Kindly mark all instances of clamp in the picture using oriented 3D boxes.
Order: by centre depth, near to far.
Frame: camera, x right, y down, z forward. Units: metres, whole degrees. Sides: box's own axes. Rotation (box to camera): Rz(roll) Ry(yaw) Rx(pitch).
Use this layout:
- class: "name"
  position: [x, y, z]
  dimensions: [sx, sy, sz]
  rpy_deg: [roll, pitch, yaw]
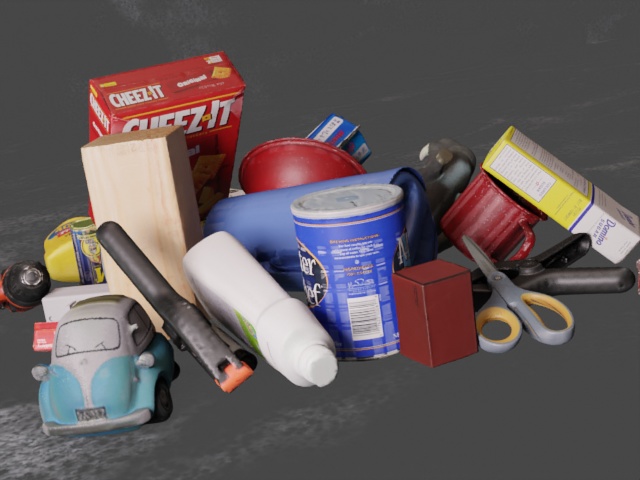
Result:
- class: "clamp"
  position: [-0.125, 0.068, 0.948]
  dimensions: [0.036, 0.164, 0.210]
  rpy_deg: [-40, 32, -11]
- class: "clamp"
  position: [0.214, 0.040, 1.034]
  dimensions: [0.171, 0.039, 0.120]
  rpy_deg: [-20, 16, -12]

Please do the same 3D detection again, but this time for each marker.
- class: "marker"
  position: [-0.086, 0.102, 1.007]
  dimensions: [0.020, 0.020, 0.121]
  rpy_deg: [-14, 15, -20]

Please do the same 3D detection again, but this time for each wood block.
- class: "wood block"
  position: [-0.175, -0.007, 1.104]
  dimensions: [0.090, 0.206, 0.091]
  rpy_deg: [-7, 14, 6]

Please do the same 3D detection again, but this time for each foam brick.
- class: "foam brick"
  position: [0.100, 0.064, 0.928]
  dimensions: [0.051, 0.078, 0.053]
  rpy_deg: [-14, 17, -25]

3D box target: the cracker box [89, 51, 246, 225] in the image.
- class: "cracker box"
  position: [-0.180, -0.101, 1.236]
  dimensions: [0.164, 0.214, 0.072]
  rpy_deg: [-18, 55, -26]

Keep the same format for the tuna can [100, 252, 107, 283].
- class: "tuna can"
  position: [-0.221, 0.034, 1.219]
  dimensions: [0.033, 0.086, 0.086]
  rpy_deg: [-18, 17, -26]

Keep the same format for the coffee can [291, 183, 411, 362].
- class: "coffee can"
  position: [0.034, 0.028, 0.977]
  dimensions: [0.103, 0.140, 0.103]
  rpy_deg: [-8, 14, 2]

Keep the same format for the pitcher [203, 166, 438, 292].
- class: "pitcher"
  position: [-0.008, 0.001, 1.153]
  dimensions: [0.243, 0.145, 0.149]
  rpy_deg: [-5, -20, 30]

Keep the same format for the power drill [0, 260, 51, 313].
- class: "power drill"
  position: [-0.390, 0.068, 1.171]
  dimensions: [0.187, 0.057, 0.185]
  rpy_deg: [-13, -6, -21]

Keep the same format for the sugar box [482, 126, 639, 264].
- class: "sugar box"
  position: [0.259, -0.050, 1.141]
  dimensions: [0.176, 0.048, 0.093]
  rpy_deg: [39, 21, 2]

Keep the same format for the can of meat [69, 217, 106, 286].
- class: "can of meat"
  position: [-0.257, 0.011, 1.333]
  dimensions: [0.102, 0.084, 0.058]
  rpy_deg: [-13, 15, -20]

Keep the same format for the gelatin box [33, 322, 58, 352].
- class: "gelatin box"
  position: [-0.224, 0.095, 1.041]
  dimensions: [0.073, 0.030, 0.089]
  rpy_deg: [-4, -7, 20]

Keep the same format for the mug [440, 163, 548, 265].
- class: "mug"
  position: [0.189, -0.016, 1.146]
  dimensions: [0.093, 0.082, 0.117]
  rpy_deg: [21, 26, -40]

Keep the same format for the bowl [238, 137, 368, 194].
- class: "bowl"
  position: [-0.022, -0.048, 1.268]
  dimensions: [0.162, 0.162, 0.055]
  rpy_deg: [-4, 52, 17]

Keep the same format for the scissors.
- class: "scissors"
  position: [0.153, 0.050, 0.989]
  dimensions: [0.096, 0.016, 0.202]
  rpy_deg: [-22, 31, -19]

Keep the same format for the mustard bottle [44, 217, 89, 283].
- class: "mustard bottle"
  position: [-0.324, 0.007, 1.447]
  dimensions: [0.096, 0.058, 0.192]
  rpy_deg: [-17, 15, -11]

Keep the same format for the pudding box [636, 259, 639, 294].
- class: "pudding box"
  position: [0.365, 0.022, 1.014]
  dimensions: [0.090, 0.039, 0.113]
  rpy_deg: [3, 20, 40]

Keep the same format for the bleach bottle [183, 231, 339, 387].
- class: "bleach bottle"
  position: [-0.046, 0.074, 0.972]
  dimensions: [0.068, 0.102, 0.251]
  rpy_deg: [-36, 30, -11]
